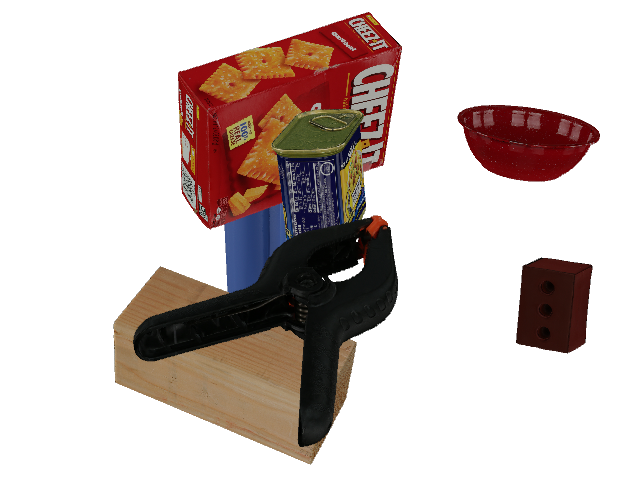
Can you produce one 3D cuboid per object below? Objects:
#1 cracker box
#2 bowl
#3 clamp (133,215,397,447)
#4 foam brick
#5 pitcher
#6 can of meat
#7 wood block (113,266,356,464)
[{"bbox_3d":[-0.031,-0.116,1.057,0.213,0.072,0.164,-21,-36,-22],"label":"cracker box"},{"bbox_3d":[0.234,-0.108,1.223,0.162,0.055,0.162,5,23,-2],"label":"bowl"},{"bbox_3d":[-0.003,0.043,0.589,0.120,0.039,0.171,36,51,27],"label":"clamp"},{"bbox_3d":[0.218,0.060,0.996,0.053,0.078,0.051,9,14,31],"label":"foam brick"},{"bbox_3d":[-0.061,0.011,1.356,0.145,0.243,0.148,10,14,37],"label":"pitcher"},{"bbox_3d":[0.002,-0.049,0.845,0.057,0.084,0.102,1,24,15],"label":"can of meat"},{"bbox_3d":[-0.081,0.115,1.003,0.206,0.090,0.090,20,44,13],"label":"wood block"}]
